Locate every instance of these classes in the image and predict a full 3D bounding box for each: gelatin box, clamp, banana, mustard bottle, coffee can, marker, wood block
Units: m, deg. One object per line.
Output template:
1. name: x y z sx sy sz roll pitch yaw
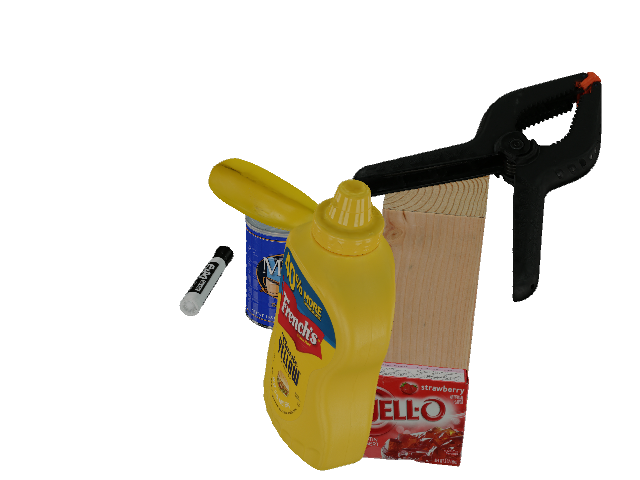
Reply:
1. gelatin box: 0.068 0.135 0.835 0.089 0.073 0.030 5 19 5
2. clamp: 0.151 -0.052 0.803 0.209 0.165 0.036 -35 -32 -19
3. banana: -0.051 -0.035 0.833 0.069 0.037 0.198 40 -6 -32
4. mustard bottle: 0.007 0.045 0.650 0.058 0.192 0.096 -8 42 -22
5. coffee can: -0.047 0.032 1.392 0.103 0.140 0.103 1 25 -1
6. marker: -0.109 0.037 1.038 0.020 0.020 0.121 0 25 13
7. wood block: 0.103 0.040 1.006 0.091 0.206 0.090 6 33 9
